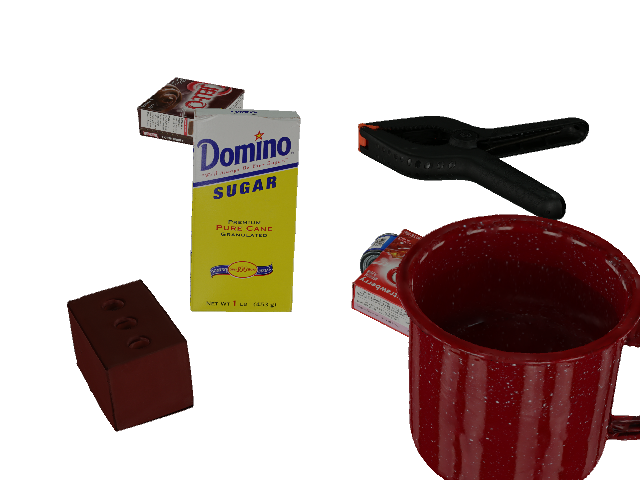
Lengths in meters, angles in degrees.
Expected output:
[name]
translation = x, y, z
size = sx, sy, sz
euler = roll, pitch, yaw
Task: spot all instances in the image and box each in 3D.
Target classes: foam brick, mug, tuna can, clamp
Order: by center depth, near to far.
[mug]
translation = 0.088, 0.050, 0.423
size = 0.117, 0.081, 0.093
euler = 7, 36, 14
[foam brick]
translation = -0.119, 0.071, 0.666
size = 0.052, 0.051, 0.078
euler = -17, 36, -25
[clamp]
translation = 0.139, -0.084, 0.971
size = 0.210, 0.036, 0.164
euler = 14, 35, 22
[tuna can]
translation = 0.088, 0.035, 1.225
size = 0.086, 0.086, 0.033
euler = 0, 37, 47

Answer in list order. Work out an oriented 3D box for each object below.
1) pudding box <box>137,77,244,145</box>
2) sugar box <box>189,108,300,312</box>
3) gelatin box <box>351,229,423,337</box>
[pudding box]
translation = -0.149, -0.150, 1.244
size = 0.090, 0.039, 0.113
euler = 11, 32, 13
[sugar box]
translation = -0.068, -0.026, 0.941
size = 0.093, 0.176, 0.048
euler = 0, 16, -7
[gelatin box]
translation = 0.078, 0.036, 0.762
size = 0.089, 0.030, 0.073
euler = 25, 47, 23
